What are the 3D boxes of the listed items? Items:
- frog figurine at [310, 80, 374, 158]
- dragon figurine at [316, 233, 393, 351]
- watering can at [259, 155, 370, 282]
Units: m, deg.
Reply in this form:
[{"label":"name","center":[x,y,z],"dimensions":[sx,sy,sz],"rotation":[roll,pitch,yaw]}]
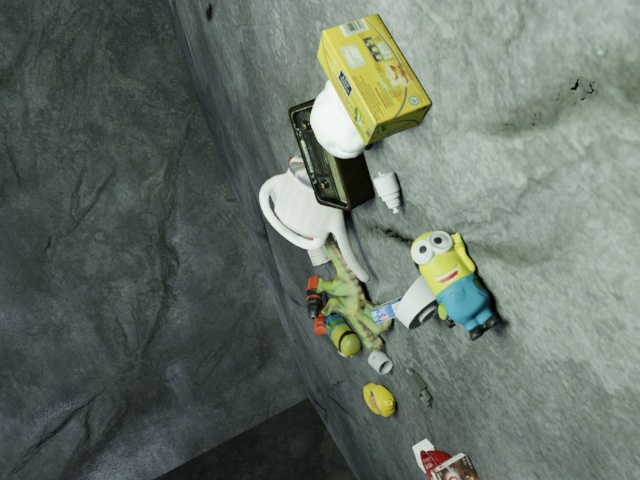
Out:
[{"label":"frog figurine","center":[0.045,-0.215,0.879],"dimensions":[0.159,0.123,0.138],"rotation":[107,158,-85]},{"label":"dragon figurine","center":[0.103,0.141,1.340],"dimensions":[0.245,0.124,0.401],"rotation":[30,145,39]},{"label":"watering can","center":[0.004,-0.062,1.227],"dimensions":[0.350,0.105,0.219],"rotation":[32,124,17]}]
